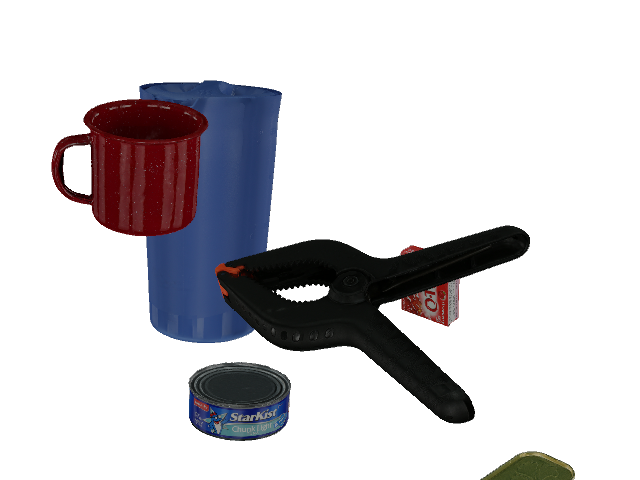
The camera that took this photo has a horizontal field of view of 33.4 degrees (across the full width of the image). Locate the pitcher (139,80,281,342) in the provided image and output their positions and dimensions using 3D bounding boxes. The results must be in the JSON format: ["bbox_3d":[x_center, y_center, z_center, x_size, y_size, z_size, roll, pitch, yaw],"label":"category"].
[{"bbox_3d":[-0.103,-0.033,1.034,0.149,0.243,0.145,-2,15,-18],"label":"pitcher"}]

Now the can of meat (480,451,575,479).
[{"bbox_3d":[0.166,0.238,0.888,0.101,0.084,0.058,-23,27,-37],"label":"can of meat"}]

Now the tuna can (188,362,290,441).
[{"bbox_3d":[-0.068,0.135,0.896,0.086,0.034,0.086,3,17,-1],"label":"tuna can"}]

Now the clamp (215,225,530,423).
[{"bbox_3d":[0.031,0.034,0.715,0.210,0.036,0.164,12,45,27],"label":"clamp"}]

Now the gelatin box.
[{"bbox_3d":[0.139,0.057,1.363,0.073,0.089,0.030,19,35,36],"label":"gelatin box"}]

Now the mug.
[{"bbox_3d":[-0.146,-0.054,0.817,0.117,0.081,0.093,-4,27,-19],"label":"mug"}]
